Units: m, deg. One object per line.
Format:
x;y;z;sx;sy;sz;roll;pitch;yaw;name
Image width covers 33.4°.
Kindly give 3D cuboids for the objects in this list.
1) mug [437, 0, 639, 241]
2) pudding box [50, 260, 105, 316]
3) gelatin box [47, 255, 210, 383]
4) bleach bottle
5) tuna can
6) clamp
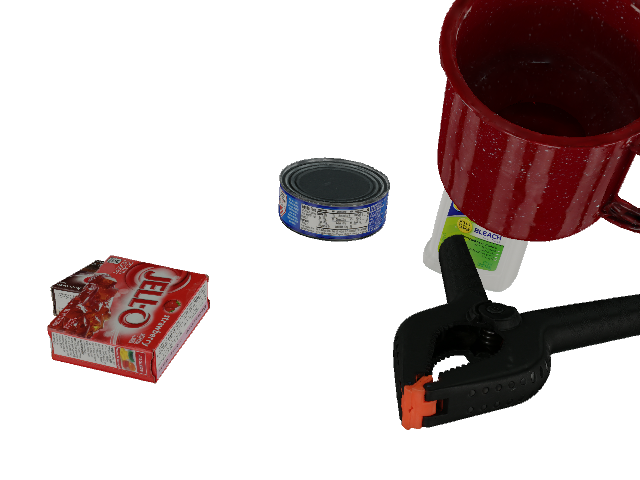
0.101;-0.046;0.436;0.117;0.093;0.081;38;-24;21;mug
-0.213;0.057;1.131;0.114;0.039;0.090;5;18;20;pudding box
-0.121;0.048;0.688;0.073;0.030;0.089;11;34;15;gelatin box
0.170;-0.072;1.044;0.103;0.251;0.068;21;38;19;bleach bottle
0.010;-0.032;0.828;0.086;0.034;0.086;3;27;-2;tuna can
0.101;0.053;0.668;0.165;0.036;0.209;21;32;37;clamp
